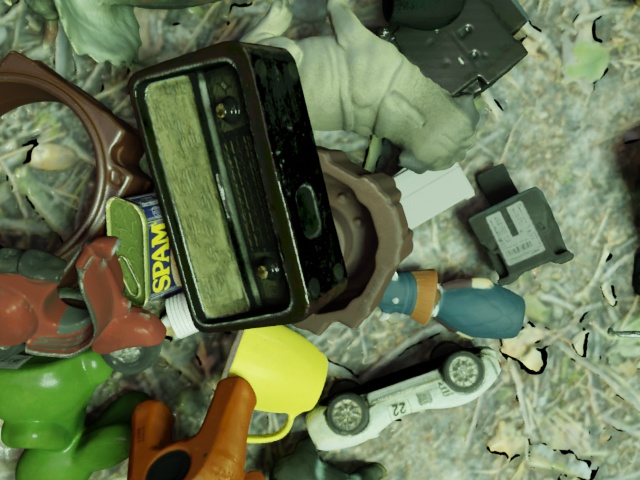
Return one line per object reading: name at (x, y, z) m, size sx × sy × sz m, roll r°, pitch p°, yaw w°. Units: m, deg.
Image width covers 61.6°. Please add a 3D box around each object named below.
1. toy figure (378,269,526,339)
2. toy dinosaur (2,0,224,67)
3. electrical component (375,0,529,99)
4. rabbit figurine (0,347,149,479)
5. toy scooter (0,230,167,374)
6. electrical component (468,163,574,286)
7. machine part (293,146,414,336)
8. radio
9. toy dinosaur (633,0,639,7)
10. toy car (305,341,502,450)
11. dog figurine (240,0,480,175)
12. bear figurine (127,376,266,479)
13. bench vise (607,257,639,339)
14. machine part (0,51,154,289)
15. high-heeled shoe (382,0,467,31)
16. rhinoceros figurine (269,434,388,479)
toy figure at (0.124, 0.063, 0.543) m, size 0.155 × 0.058 × 0.064 m, roll 12°, pitch 84°, yaw 5°
toy dinosaur at (-0.116, -0.290, 0.507) m, size 0.405 × 0.192 × 0.131 m, roll -23°, pitch 63°, yaw -14°
electrical component at (0.138, -0.199, 0.543) m, size 0.134 × 0.058 × 0.115 m, roll -40°, pitch 92°, yaw 0°
rabbit figurine at (-0.253, 0.175, 0.531) m, size 0.159 × 0.121 × 0.170 m, roll -1°, pitch 108°, yaw -7°
toy scooter at (-0.218, 0.043, 0.444) m, size 0.184 × 0.075 × 0.135 m, roll 12°, pitch 126°, yaw -8°
electrical component at (0.190, -0.021, 0.529) m, size 0.075 × 0.047 × 0.119 m, roll -24°, pitch 76°, yaw 27°
machine part at (-0.001, -0.002, 0.511) m, size 0.180 × 0.056 × 0.179 m, roll 5°, pitch 103°, yaw 23°
radio at (-0.066, -0.041, 0.454) m, size 0.131 × 0.073 × 0.229 m, roll -8°, pitch 101°, yaw 32°
toy dinosaur at (0.224, -0.355, 0.526) m, size 0.472 × 0.105 × 0.198 m, roll 16°, pitch 83°, yaw 2°
toy car at (0.083, 0.152, 0.533) m, size 0.202 × 0.073 × 0.056 m, roll -20°, pitch 86°, yaw 0°
dog figurine at (0.024, -0.117, 0.480) m, size 0.172 × 0.121 × 0.191 m, roll -35°, pitch 67°, yaw 1°
bear figurine at (-0.083, 0.237, 0.472) m, size 0.120 × 0.132 × 0.195 m, roll -19°, pitch 123°, yaw 8°
bench vise at (0.360, -0.020, 0.463) m, size 0.129 × 0.240 × 0.223 m, roll 13°, pitch 74°, yaw 3°
machine part at (-0.287, -0.062, 0.528) m, size 0.201 × 0.087 × 0.201 m, roll 36°, pitch 91°, yaw 0°
high-heeled shoe at (0.053, -0.287, 0.491) m, size 0.145 × 0.086 × 0.249 m, roll -31°, pitch 71°, yaw -24°
rhinoceros figurine at (0.039, 0.262, 0.515) m, size 0.190 × 0.112 × 0.073 m, roll 28°, pitch 88°, yaw 8°
